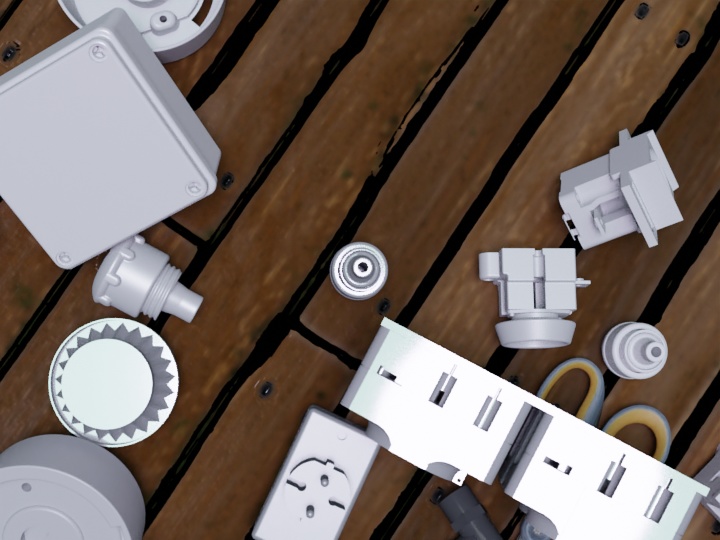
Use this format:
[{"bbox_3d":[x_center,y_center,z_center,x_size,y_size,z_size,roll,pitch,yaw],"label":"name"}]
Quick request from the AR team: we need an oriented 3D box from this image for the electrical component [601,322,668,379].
[{"bbox_3d":[0.168,0.048,0.644,0.035,0.061,0.035,0,87,-2],"label":"electrical component"}]

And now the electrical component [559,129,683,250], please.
[{"bbox_3d":[0.154,-0.046,0.644,0.064,0.081,0.042,-21,113,23],"label":"electrical component"}]

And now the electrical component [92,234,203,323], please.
[{"bbox_3d":[-0.125,0.010,0.643,0.062,0.048,0.048,29,86,-7],"label":"electrical component"}]

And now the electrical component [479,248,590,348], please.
[{"bbox_3d":[0.106,0.018,0.652,0.066,0.048,0.055,0,79,-2],"label":"electrical component"}]

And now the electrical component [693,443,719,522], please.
[{"bbox_3d":[0.304,0.105,0.647,0.186,0.060,0.105,-44,89,-4],"label":"electrical component"}]

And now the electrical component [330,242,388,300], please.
[{"bbox_3d":[0.000,0.000,0.639,0.035,0.061,0.035,0,87,-3],"label":"electrical component"}]

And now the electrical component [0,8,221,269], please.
[{"bbox_3d":[-0.152,-0.073,0.608,0.109,0.056,0.108,-27,116,13],"label":"electrical component"}]

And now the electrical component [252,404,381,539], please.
[{"bbox_3d":[-0.025,0.127,0.624,0.047,0.075,0.083,25,86,-1],"label":"electrical component"}]

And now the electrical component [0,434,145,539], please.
[{"bbox_3d":[-0.176,0.147,0.619,0.108,0.060,0.108,1,108,2],"label":"electrical component"}]

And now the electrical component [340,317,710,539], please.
[{"bbox_3d":[0.085,0.099,0.604,0.186,0.105,0.060,28,87,7],"label":"electrical component"}]

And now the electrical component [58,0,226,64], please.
[{"bbox_3d":[-0.128,-0.173,0.642,0.099,0.064,0.099,0,87,-2],"label":"electrical component"}]
